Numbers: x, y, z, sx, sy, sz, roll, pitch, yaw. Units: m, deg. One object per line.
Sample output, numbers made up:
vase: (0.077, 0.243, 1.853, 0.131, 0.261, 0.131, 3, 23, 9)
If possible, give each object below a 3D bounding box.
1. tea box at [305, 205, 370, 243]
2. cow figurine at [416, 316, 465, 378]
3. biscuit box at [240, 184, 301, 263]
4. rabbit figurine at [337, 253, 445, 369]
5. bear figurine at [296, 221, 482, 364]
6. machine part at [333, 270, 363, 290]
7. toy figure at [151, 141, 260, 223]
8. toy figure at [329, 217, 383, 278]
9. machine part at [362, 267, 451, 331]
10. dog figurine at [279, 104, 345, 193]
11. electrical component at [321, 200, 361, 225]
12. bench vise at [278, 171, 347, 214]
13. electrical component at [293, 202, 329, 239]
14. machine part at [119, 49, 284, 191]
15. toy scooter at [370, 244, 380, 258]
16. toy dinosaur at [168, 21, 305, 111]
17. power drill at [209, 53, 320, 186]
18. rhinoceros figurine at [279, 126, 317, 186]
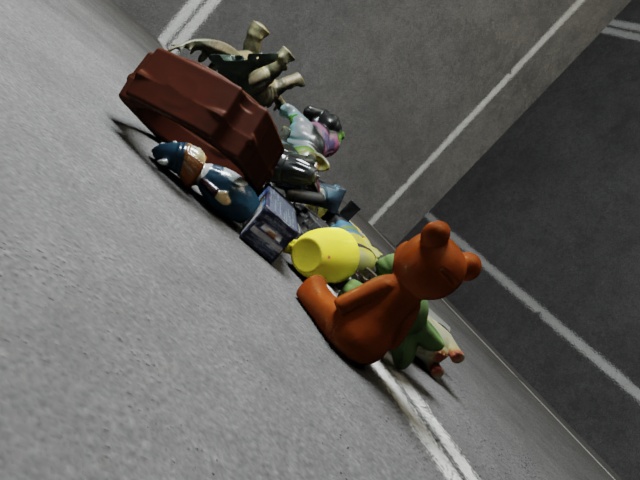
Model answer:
tea box: (0.040, -0.036, 1.398, 0.169, 0.068, 0.098, 38, 8, -25)
cow figurine: (0.155, 0.142, 0.946, 0.195, 0.085, 0.127, 38, 15, -20)
biscuit box: (-0.074, -0.031, 0.811, 0.063, 0.059, 0.203, 40, 8, -12)
rabbit figurine: (0.108, 0.108, 0.792, 0.159, 0.121, 0.170, 65, -7, 2)
bear figurine: (0.085, 0.052, 0.656, 0.120, 0.196, 0.132, 34, 10, -35)
machine part: (0.033, 0.059, 0.966, 0.084, 0.039, 0.138, 37, 7, 22)
toy figure: (-0.153, -0.084, 0.724, 0.154, 0.058, 0.064, 39, -17, -18)
toy figure: (0.062, 0.018, 1.178, 0.089, 0.082, 0.180, 14, 31, -34)
machine part: (0.166, 0.141, 1.038, 0.243, 0.079, 0.079, 42, 8, -8)
dog figurine: (-0.011, -0.184, 1.134, 0.191, 0.108, 0.219, 0, 43, -27)
electrical component: (0.044, -0.047, 1.291, 0.075, 0.119, 0.048, 39, 8, -7)
bench vise: (-0.069, -0.133, 1.235, 0.240, 0.128, 0.224, 20, 24, -15)
electrical component: (-0.002, -0.003, 1.045, 0.134, 0.058, 0.114, 48, 11, 36)
machine part: (-0.158, -0.164, 0.754, 0.202, 0.087, 0.201, 30, -9, 13)
toy scooter: (0.138, 0.070, 1.285, 0.183, 0.075, 0.135, 33, 18, -36)
toy dinosaur: (-0.148, -0.323, 1.079, 0.105, 0.198, 0.471, 42, 4, 16)
power drill: (-0.105, -0.199, 0.877, 0.232, 0.207, 0.086, 8, 26, 20)
rhinoceros figurine: (-0.096, -0.170, 0.997, 0.190, 0.073, 0.112, 43, 32, 15)
